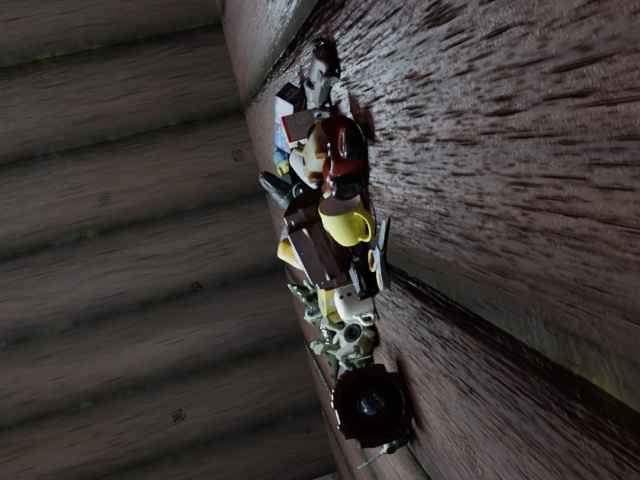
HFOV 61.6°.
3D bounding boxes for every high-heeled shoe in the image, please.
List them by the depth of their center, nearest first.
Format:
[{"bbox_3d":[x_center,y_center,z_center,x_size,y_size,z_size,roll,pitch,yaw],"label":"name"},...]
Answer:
[{"bbox_3d":[-0.053,-0.187,1.418,0.145,0.086,0.249,62,-174,-3],"label":"high-heeled shoe"}]

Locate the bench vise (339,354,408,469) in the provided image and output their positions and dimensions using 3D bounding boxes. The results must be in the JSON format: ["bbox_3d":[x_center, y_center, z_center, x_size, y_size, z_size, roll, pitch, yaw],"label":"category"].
[{"bbox_3d":[0.113,0.375,1.246,0.240,0.129,0.224,59,-163,-23],"label":"bench vise"}]

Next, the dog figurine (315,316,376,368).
[{"bbox_3d":[0.104,0.274,1.372,0.173,0.121,0.190,2,152,44],"label":"dog figurine"}]

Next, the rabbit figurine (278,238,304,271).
[{"bbox_3d":[-0.016,-0.004,1.420,0.163,0.122,0.173,29,99,50],"label":"rabbit figurine"}]

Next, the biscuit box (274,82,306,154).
[{"bbox_3d":[-0.079,-0.312,1.401,0.059,0.063,0.202,32,154,11],"label":"biscuit box"}]

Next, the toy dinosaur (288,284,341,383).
[{"bbox_3d":[0.029,0.308,1.754,0.192,0.131,0.404,154,95,-81],"label":"toy dinosaur"}]

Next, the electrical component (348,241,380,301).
[{"bbox_3d":[0.090,0.064,1.152,0.075,0.048,0.119,109,143,-73],"label":"electrical component"}]

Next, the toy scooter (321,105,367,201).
[{"bbox_3d":[0.038,-0.167,0.993,0.183,0.075,0.135,96,157,-58],"label":"toy scooter"}]

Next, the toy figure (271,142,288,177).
[{"bbox_3d":[-0.094,-0.228,1.682,0.180,0.082,0.089,64,-172,17],"label":"toy figure"}]

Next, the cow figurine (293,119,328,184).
[{"bbox_3d":[-0.004,-0.190,1.163,0.194,0.085,0.127,113,149,-66],"label":"cow figurine"}]

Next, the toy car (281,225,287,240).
[{"bbox_3d":[-0.069,-0.008,1.641,0.109,0.103,0.161,-15,-61,-65],"label":"toy car"}]

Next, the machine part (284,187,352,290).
[{"bbox_3d":[-0.003,-0.004,1.226,0.201,0.087,0.201,-76,-36,-66],"label":"machine part"}]

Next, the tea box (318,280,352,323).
[{"bbox_3d":[0.048,0.139,1.378,0.169,0.098,0.068,89,163,-52],"label":"tea box"}]

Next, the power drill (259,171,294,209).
[{"bbox_3d":[-0.080,-0.136,1.530,0.232,0.086,0.207,41,-173,-17],"label":"power drill"}]

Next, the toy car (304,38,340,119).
[{"bbox_3d":[-0.004,-0.316,1.074,0.202,0.053,0.089,119,132,-76],"label":"toy car"}]

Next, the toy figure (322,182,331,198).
[{"bbox_3d":[0.037,-0.090,1.195,0.064,0.058,0.154,-47,46,33],"label":"toy figure"}]

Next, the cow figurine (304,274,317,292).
[{"bbox_3d":[-0.013,0.100,1.687,0.167,0.098,0.068,-120,10,-56],"label":"cow figurine"}]

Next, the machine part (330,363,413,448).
[{"bbox_3d":[0.109,0.351,1.149,0.056,0.179,0.179,110,144,-80],"label":"machine part"}]

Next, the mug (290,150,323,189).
[{"bbox_3d":[-0.012,-0.183,1.298,0.107,0.081,0.109,57,148,29],"label":"mug"}]
